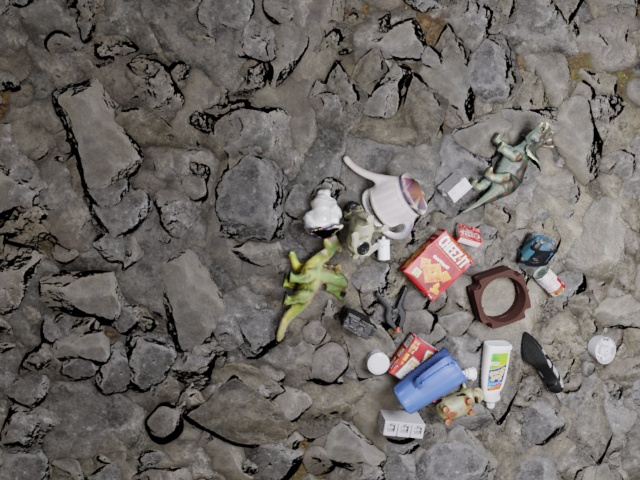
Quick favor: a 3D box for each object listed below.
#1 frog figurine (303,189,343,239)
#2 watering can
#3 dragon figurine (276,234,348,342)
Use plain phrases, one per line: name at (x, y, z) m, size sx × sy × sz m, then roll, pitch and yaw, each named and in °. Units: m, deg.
frog figurine at (0.005, -0.090, 1.783) m, size 0.137 × 0.120 × 0.163 m, roll -16°, pitch 63°, yaw 4°
watering can at (0.227, -0.165, 1.756) m, size 0.222 × 0.105 × 0.346 m, roll -24°, pitch 98°, yaw 38°
dragon figurine at (-0.013, 0.169, 1.800) m, size 0.242 × 0.124 × 0.406 m, roll 7°, pitch 104°, yaw -16°
